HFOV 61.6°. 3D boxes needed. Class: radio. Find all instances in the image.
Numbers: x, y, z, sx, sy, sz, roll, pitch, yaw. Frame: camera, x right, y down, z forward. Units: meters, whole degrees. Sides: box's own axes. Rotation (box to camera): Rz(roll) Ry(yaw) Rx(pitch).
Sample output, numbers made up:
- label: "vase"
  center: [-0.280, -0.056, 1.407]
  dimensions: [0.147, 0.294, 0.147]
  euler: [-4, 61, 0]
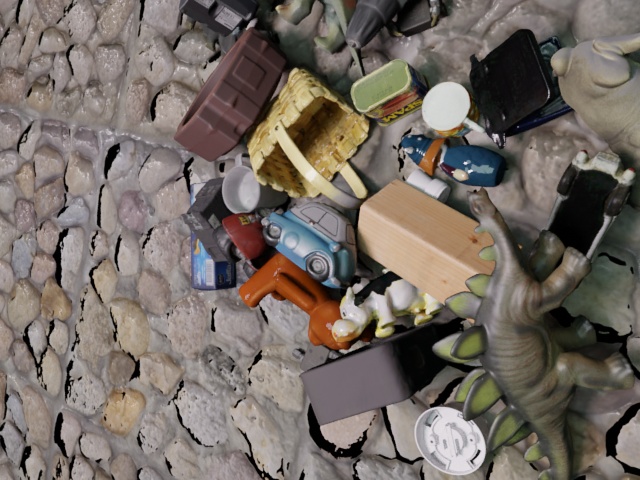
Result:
- label: "radio"
  center: [0.086, 0.175, 0.737]
  dimensions: [0.131, 0.229, 0.073]
  euler: [-26, 79, 24]

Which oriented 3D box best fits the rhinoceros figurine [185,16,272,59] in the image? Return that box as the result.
- label: "rhinoceros figurine"
  center: [-0.168, -0.395, 1.008]
  dimensions: [0.190, 0.073, 0.112]
  euler: [39, 97, 28]

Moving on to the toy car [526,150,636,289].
- label: "toy car"
  center: [0.316, -0.018, 0.663]
  dimensions: [0.074, 0.056, 0.201]
  euler: [30, 134, 27]

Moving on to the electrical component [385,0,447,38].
- label: "electrical component"
  center: [0.147, -0.349, 0.825]
  dimensions: [0.102, 0.045, 0.078]
  euler: [-5, 87, 31]

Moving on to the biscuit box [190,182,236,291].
- label: "biscuit box"
  center: [-0.202, -0.006, 1.014]
  dimensions: [0.059, 0.062, 0.202]
  euler: [-3, 87, 30]

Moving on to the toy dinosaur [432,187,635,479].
- label: "toy dinosaur"
  center: [0.256, 0.157, 0.654]
  dimensions: [0.199, 0.105, 0.470]
  euler: [-25, 103, 6]

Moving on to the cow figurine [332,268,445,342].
- label: "cow figurine"
  center: [0.088, 0.089, 0.788]
  dimensions: [0.068, 0.167, 0.098]
  euler: [107, 146, -60]

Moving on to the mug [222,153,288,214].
- label: "mug"
  center: [-0.109, -0.095, 0.933]
  dimensions: [0.081, 0.107, 0.109]
  euler: [-25, 77, 29]

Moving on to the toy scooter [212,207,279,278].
- label: "toy scooter"
  center: [-0.090, -0.002, 0.898]
  dimensions: [0.135, 0.183, 0.075]
  euler: [-32, 60, 0]

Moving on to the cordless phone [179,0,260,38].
- label: "cordless phone"
  center: [-0.193, -0.454, 0.908]
  dimensions: [0.089, 0.146, 0.184]
  euler: [-33, 67, 27]

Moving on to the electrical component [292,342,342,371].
- label: "electrical component"
  center: [-0.004, 0.198, 0.909]
  dimensions: [0.094, 0.021, 0.063]
  euler: [27, 101, 30]

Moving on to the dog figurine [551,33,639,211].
- label: "dog figurine"
  center: [0.352, -0.129, 0.632]
  dimensions: [0.172, 0.121, 0.190]
  euler: [5, 91, 11]

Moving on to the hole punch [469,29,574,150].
- label: "hole punch"
  center: [0.277, -0.208, 0.729]
  dimensions: [0.116, 0.092, 0.142]
  euler: [-30, 74, 55]

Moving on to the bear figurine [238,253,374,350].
- label: "bear figurine"
  center: [-0.017, 0.113, 0.870]
  dimensions: [0.132, 0.120, 0.196]
  euler: [-45, 73, 26]

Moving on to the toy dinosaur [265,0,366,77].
- label: "toy dinosaur"
  center: [-0.006, -0.448, 0.888]
  dimensions: [0.405, 0.131, 0.192]
  euler: [44, 110, 18]

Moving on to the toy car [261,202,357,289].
- label: "toy car"
  center: [-0.002, -0.002, 0.800]
  dimensions: [0.162, 0.109, 0.103]
  euler: [38, 91, 17]

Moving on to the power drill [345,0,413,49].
- label: "power drill"
  center: [0.157, -0.366, 0.756]
  dimensions: [0.208, 0.086, 0.232]
  euler: [8, 66, 47]

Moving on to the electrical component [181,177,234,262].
- label: "electrical component"
  center: [-0.169, -0.045, 0.953]
  dimensions: [0.058, 0.134, 0.114]
  euler: [-3, 129, 34]

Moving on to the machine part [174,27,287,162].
- label: "machine part"
  center: [-0.151, -0.240, 0.912]
  dimensions: [0.201, 0.087, 0.201]
  euler: [-11, 50, 57]

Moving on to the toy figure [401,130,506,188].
- label: "toy figure"
  center: [0.188, -0.116, 0.782]
  dimensions: [0.155, 0.064, 0.057]
  euler: [22, 114, 29]
